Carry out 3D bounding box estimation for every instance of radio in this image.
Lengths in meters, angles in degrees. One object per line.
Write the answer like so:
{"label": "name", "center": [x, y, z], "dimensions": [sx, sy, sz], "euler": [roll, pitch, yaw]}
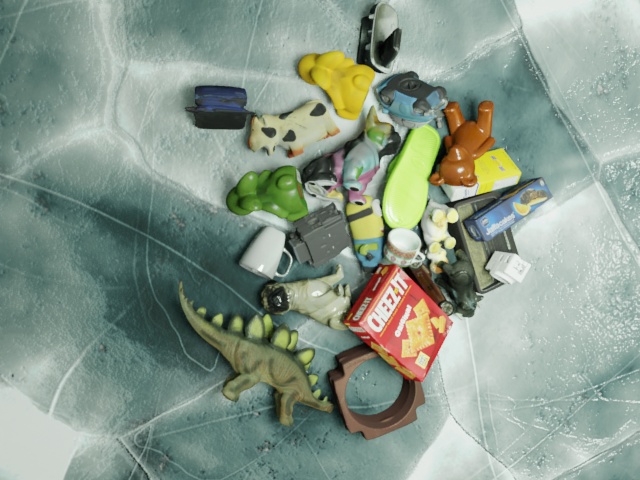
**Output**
{"label": "radio", "center": [0.395, 0.002, 1.300], "dimensions": [0.131, 0.073, 0.229], "euler": [-20, 99, -10]}

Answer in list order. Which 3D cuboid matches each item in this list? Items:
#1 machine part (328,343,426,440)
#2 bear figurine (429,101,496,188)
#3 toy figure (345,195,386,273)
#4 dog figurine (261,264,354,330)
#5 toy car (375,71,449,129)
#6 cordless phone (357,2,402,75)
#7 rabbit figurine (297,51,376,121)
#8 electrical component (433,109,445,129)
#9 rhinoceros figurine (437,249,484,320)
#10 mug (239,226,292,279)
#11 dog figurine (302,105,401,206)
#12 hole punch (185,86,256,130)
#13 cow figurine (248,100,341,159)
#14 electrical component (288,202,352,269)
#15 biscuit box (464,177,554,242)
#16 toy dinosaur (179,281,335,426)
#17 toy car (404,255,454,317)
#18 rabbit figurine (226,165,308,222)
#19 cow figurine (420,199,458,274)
{"label": "machine part", "center": [0.131, 0.345, 1.264], "dimensions": [0.201, 0.087, 0.200], "euler": [-19, 98, -9]}
{"label": "bear figurine", "center": [0.319, -0.213, 1.218], "dimensions": [0.196, 0.120, 0.131], "euler": [-53, 138, -37]}
{"label": "toy figure", "center": [0.108, -0.014, 1.236], "dimensions": [0.089, 0.082, 0.180], "euler": [-6, 98, -14]}
{"label": "dog figurine", "center": [-0.023, 0.153, 1.225], "dimensions": [0.191, 0.121, 0.172], "euler": [-15, 110, 12]}
{"label": "toy car", "center": [0.210, -0.307, 1.220], "dimensions": [0.162, 0.102, 0.109], "euler": [34, 62, 30]}
{"label": "cordless phone", "center": [0.144, -0.447, 1.158], "dimensions": [0.089, 0.184, 0.146], "euler": [7, 93, -8]}
{"label": "rabbit figurine", "center": [0.025, -0.349, 1.171], "dimensions": [0.173, 0.162, 0.121], "euler": [28, 101, 5]}
{"label": "electrical component", "center": [0.262, -0.306, 1.276], "dimensions": [0.063, 0.021, 0.094], "euler": [-17, 98, -10]}
{"label": "rhinoceros figurine", "center": [0.333, 0.109, 1.251], "dimensions": [0.073, 0.112, 0.190], "euler": [-31, 137, -11]}
{"label": "mug", "center": [-0.110, 0.028, 1.193], "dimensions": [0.109, 0.081, 0.107], "euler": [24, 80, -9]}
{"label": "dog figurine", "center": [0.074, -0.193, 1.200], "dimensions": [0.192, 0.108, 0.219], "euler": [11, 68, 22]}
{"label": "hole punch", "center": [-0.210, -0.291, 1.134], "dimensions": [0.142, 0.116, 0.092], "euler": [2, 85, -13]}
{"label": "cow figurine", "center": [-0.068, -0.246, 1.179], "dimensions": [0.195, 0.085, 0.127], "euler": [-28, 99, -11]}
{"label": "electrical component", "center": [-0.002, -0.004, 1.198], "dimensions": [0.134, 0.058, 0.114], "euler": [-30, 134, -9]}
{"label": "biscuit box", "center": [0.434, -0.070, 1.237], "dimensions": [0.203, 0.063, 0.059], "euler": [-32, 98, -11]}
{"label": "toy dinosaur", "center": [-0.140, 0.265, 1.196], "dimensions": [0.471, 0.105, 0.198], "euler": [34, 79, -21]}
{"label": "toy car", "center": [0.247, 0.099, 1.269], "dimensions": [0.053, 0.089, 0.202], "euler": [-36, 99, -8]}
{"label": "rabbit figurine", "center": [-0.124, -0.088, 1.151], "dimensions": [0.170, 0.159, 0.121], "euler": [-14, 89, 9]}
{"label": "cow figurine", "center": [0.269, -0.008, 1.273], "dimensions": [0.068, 0.098, 0.167], "euler": [-7, 114, -18]}
